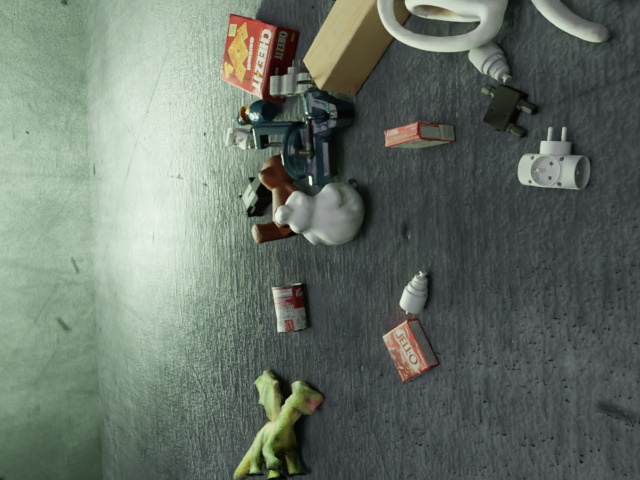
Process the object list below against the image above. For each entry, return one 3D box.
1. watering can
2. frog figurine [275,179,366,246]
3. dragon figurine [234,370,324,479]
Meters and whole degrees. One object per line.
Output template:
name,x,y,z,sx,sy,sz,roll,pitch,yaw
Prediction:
watering can,0.235,-0.374,0.716,0.350,0.104,0.223,18,102,37
frog figurine,0.003,-0.049,0.977,0.134,0.160,0.125,-52,56,40
dragon figurine,-0.121,0.441,1.238,0.404,0.121,0.248,-34,49,45
